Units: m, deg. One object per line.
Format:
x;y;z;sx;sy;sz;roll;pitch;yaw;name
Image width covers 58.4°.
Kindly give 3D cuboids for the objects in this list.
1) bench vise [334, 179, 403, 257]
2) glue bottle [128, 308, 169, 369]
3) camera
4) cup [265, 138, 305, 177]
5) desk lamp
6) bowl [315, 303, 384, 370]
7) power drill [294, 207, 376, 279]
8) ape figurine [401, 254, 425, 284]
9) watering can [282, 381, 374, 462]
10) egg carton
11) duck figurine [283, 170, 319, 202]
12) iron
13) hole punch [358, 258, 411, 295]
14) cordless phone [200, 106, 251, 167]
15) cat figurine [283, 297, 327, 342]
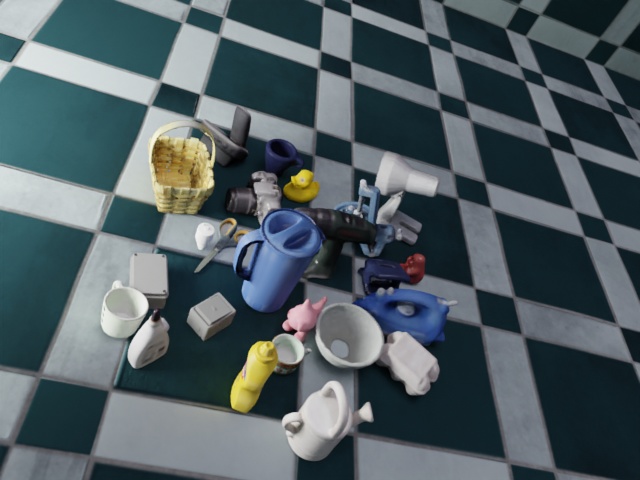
0.128;-0.066;1.503;0.208;0.219;0.121;5;49;-22;bench vise
-0.321;0.181;1.096;0.078;0.173;0.037;-25;65;-39;glue bottle
-0.173;-0.118;1.489;0.137;0.100;0.143;4;49;-23;camera
-0.106;-0.218;1.615;0.118;0.095;0.092;27;44;-1;cup
0.231;-0.125;1.611;0.203;0.213;0.118;29;44;1;desk lamp
0.058;0.231;1.305;0.168;0.074;0.167;14;46;-14;bowl
0.013;0.005;1.391;0.230;0.208;0.075;2;50;-24;power drill
0.252;0.070;1.532;0.076;0.092;0.078;44;47;16;ape figurine
0.018;0.339;1.103;0.173;0.194;0.100;-16;59;-35;watering can
0.203;0.286;1.330;0.150;0.069;0.107;41;46;13;egg carton
-0.044;-0.158;1.598;0.105;0.086;0.077;-6;54;-30;duck figurine
0.200;0.163;1.388;0.259;0.141;0.118;15;46;-14;iron
0.166;0.087;1.476;0.109;0.091;0.101;7;48;-20;hole punch
-0.251;-0.308;1.562;0.147;0.185;0.094;36;45;8;cordless phone
-0.028;0.170;1.288;0.067;0.117;0.128;43;46;15;cat figurine
